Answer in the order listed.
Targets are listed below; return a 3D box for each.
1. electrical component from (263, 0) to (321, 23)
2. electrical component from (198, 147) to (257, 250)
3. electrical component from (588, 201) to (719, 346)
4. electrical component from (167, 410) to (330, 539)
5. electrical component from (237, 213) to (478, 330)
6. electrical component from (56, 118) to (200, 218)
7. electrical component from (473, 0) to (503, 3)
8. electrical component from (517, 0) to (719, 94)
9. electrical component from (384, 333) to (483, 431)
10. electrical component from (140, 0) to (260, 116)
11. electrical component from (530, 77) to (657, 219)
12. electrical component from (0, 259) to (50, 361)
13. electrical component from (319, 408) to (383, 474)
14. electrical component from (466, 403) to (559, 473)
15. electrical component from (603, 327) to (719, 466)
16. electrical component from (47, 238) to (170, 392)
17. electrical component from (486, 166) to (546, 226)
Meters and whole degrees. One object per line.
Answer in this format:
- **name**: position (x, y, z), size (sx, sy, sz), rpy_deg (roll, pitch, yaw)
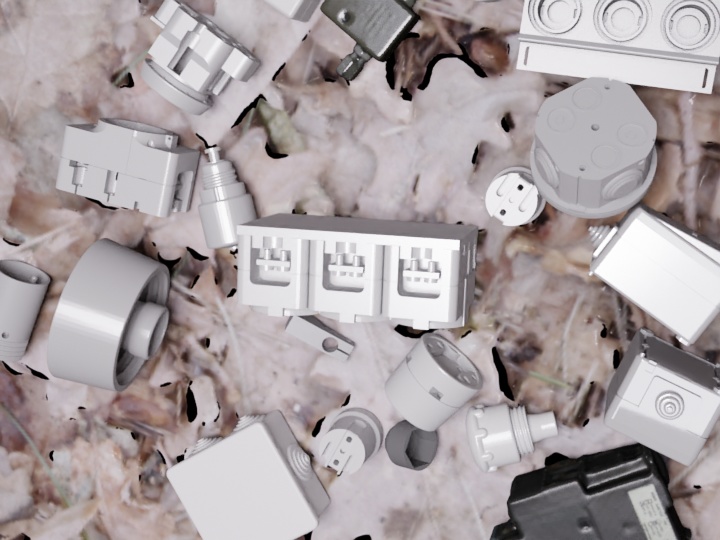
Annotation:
- **electrical component**: position (-0.061, -0.208, 0.731), size (0.066, 0.077, 0.047), rpy_deg (36, 105, 6)
- **electrical component**: position (-0.099, -0.050, 0.784), size (0.040, 0.040, 0.078), rpy_deg (-11, 96, 16)
- **electrical component**: position (0.196, -0.007, 0.705), size (0.096, 0.062, 0.061), rpy_deg (37, 105, 6)
- **electrical component**: position (-0.081, 0.163, 0.807), size (0.100, 0.048, 0.099), rpy_deg (-29, 91, 17)
- **electrical component**: position (0.000, 0.000, 0.741), size (0.150, 0.089, 0.061), rpy_deg (4, 99, 14)
- **electrical component**: position (-0.170, -0.079, 0.792), size (0.089, 0.050, 0.055), rpy_deg (15, 102, 11)
- **electrical component**: position (0.084, -0.204, 0.711), size (0.055, 0.047, 0.055), rpy_deg (2, 99, 14)
- **electrical component**: position (0.168, -0.160, 0.688), size (0.121, 0.063, 0.078), rpy_deg (10, 101, 12)
- **electrical component**: position (0.051, 0.080, 0.759), size (0.055, 0.055, 0.047), rpy_deg (42, 109, 5)
- **electrical component**: position (-0.120, -0.148, 0.766), size (0.078, 0.058, 0.057), rpy_deg (38, 103, 6)
- **electrical component**: position (0.148, -0.078, 0.683), size (0.080, 0.051, 0.080), rpy_deg (-4, 66, 8)
- **electrical component**: position (-0.276, 0.037, 0.841), size (0.043, 0.043, 0.081), rpy_deg (26, 104, 9)
- **electrical component**: position (-0.007, 0.126, 0.784), size (0.040, 0.046, 0.040), rpy_deg (2, 99, 14)
- **electrical component**: position (0.107, 0.114, 0.756), size (0.062, 0.048, 0.048), rpy_deg (-14, 95, 9)
- **electrical component**: position (0.197, 0.086, 0.700), size (0.062, 0.096, 0.061), rpy_deg (26, 105, 9)
- **electrical component**: position (-0.175, 0.037, 0.785), size (0.060, 0.108, 0.108), rpy_deg (19, 103, 5)
- **electrical component**: position (0.105, -0.049, 0.729), size (0.040, 0.046, 0.040), rpy_deg (2, 99, 14)
